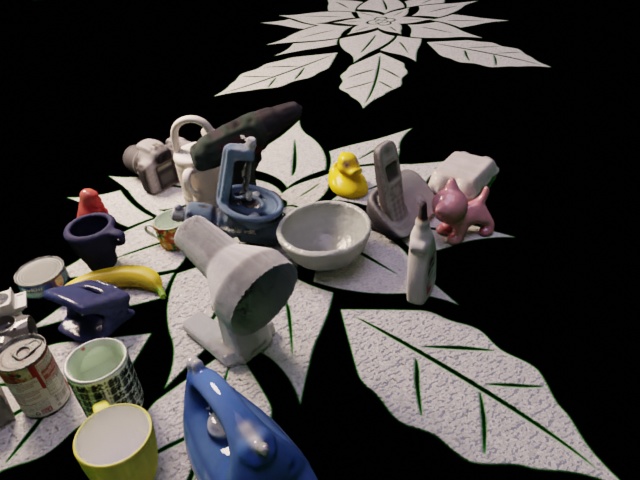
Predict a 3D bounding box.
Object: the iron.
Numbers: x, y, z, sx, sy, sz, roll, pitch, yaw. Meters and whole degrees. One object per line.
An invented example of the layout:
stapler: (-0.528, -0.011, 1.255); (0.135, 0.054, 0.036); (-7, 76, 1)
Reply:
iron: (-0.113, 0.214, 0.684); (0.119, 0.142, 0.257); (-27, 41, -26)

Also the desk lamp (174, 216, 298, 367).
desk lamp: (-0.127, 0.077, 0.812); (0.202, 0.214, 0.118); (26, 47, 36)

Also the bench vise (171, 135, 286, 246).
bench vise: (-0.161, -0.071, 1.013); (0.208, 0.220, 0.121); (-17, 37, -14)

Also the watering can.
watering can: (-0.250, -0.171, 1.185); (0.101, 0.194, 0.172); (-12, 36, -8)

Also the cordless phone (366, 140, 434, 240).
cordless phone: (0.149, -0.107, 1.047); (0.093, 0.185, 0.148); (21, 44, 32)

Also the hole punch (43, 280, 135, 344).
hole punch: (-0.370, 0.100, 0.920); (0.108, 0.091, 0.101); (15, 41, 26)

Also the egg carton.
egg carton: (0.285, -0.121, 1.145); (0.107, 0.069, 0.151); (19, 43, 31)

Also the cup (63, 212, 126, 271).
cup: (-0.394, 0.012, 1.041); (0.117, 0.095, 0.092); (8, 39, 19)

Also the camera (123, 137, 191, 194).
camera: (-0.376, -0.190, 1.309); (0.136, 0.101, 0.143); (22, 45, 33)

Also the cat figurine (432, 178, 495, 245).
cat figurine: (0.250, -0.058, 1.023); (0.128, 0.118, 0.067); (-18, 38, -15)

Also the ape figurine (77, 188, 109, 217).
ape figurine: (-0.455, -0.061, 1.152); (0.076, 0.092, 0.078); (-3, 36, 4)

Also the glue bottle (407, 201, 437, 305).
glue bottle: (0.158, 0.015, 0.889); (0.037, 0.173, 0.078); (9, 39, 20)

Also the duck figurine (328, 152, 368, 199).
duck figurine: (0.056, -0.145, 1.197); (0.078, 0.086, 0.104); (-23, 39, -22)

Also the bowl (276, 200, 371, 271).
bowl: (0.009, 0.004, 1.011); (0.167, 0.075, 0.167); (-4, 36, 3)

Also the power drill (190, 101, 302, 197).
power drill: (-0.132, -0.153, 1.131); (0.230, 0.209, 0.075); (-19, 38, -16)
